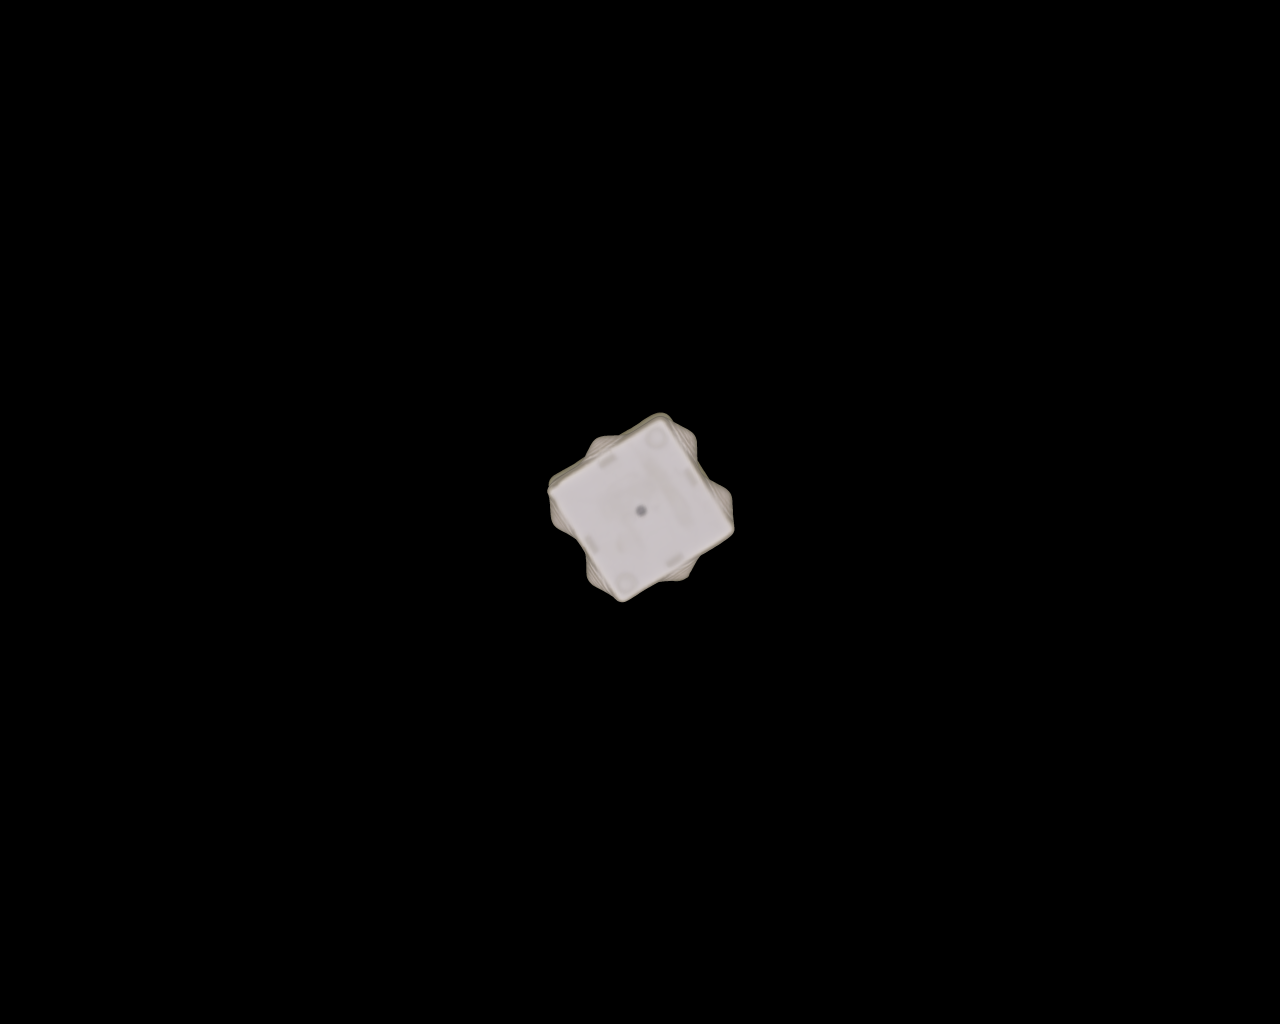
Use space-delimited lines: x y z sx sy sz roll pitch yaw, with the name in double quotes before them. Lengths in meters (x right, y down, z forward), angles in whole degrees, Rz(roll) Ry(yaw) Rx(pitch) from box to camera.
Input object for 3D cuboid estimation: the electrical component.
"electrical component" 0.001 -0.003 0.650 0.100 0.099 0.048 -32 4 2
